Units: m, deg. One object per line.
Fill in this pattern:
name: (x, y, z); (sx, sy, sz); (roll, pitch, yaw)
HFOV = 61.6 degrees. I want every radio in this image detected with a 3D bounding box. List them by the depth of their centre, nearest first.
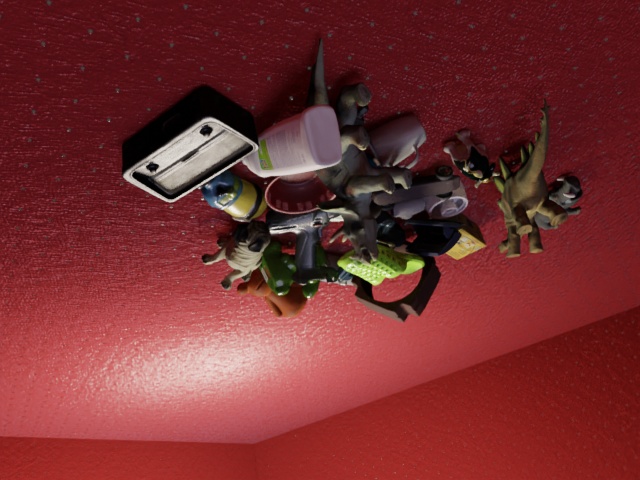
radio: (-0.235, -0.164, 0.953); (0.230, 0.073, 0.131); (-28, 148, 23)

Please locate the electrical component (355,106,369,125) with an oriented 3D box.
electrical component: (0.047, -0.226, 1.015); (0.063, 0.021, 0.094); (10, 144, -35)

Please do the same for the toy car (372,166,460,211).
toy car: (0.219, -0.122, 1.236); (0.202, 0.053, 0.089); (-12, 141, 6)

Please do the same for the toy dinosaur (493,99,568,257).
toy dinosaur: (0.464, -0.105, 1.215); (0.105, 0.198, 0.470); (-10, 151, -4)

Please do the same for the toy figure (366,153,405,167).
toy figure: (0.120, -0.148, 1.150); (0.154, 0.057, 0.064); (11, -178, -39)

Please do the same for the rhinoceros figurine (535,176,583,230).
rhinoceros figurine: (0.628, -0.101, 1.431); (0.112, 0.073, 0.190); (7, 148, -13)

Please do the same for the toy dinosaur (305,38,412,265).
toy dinosaur: (0.034, -0.152, 0.982); (0.192, 0.131, 0.404); (-12, 117, 34)

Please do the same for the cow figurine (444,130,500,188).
cow figurine: (0.344, -0.162, 1.172); (0.068, 0.098, 0.167); (-37, 143, 25)

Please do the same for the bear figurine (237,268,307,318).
bear figurine: (-0.136, 0.138, 1.503); (0.196, 0.120, 0.132); (31, 178, -19)

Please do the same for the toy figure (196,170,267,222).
toy figure: (-0.179, -0.095, 1.091); (0.089, 0.082, 0.180); (-22, 147, 20)

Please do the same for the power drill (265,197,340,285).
power drill: (-0.003, -0.004, 1.236); (0.232, 0.086, 0.207); (-6, 115, 2)

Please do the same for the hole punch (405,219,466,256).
hole punch: (0.285, -0.010, 1.354); (0.116, 0.092, 0.142); (-4, -175, -41)

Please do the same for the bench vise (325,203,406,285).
bench vise: (0.111, 0.024, 1.355); (0.240, 0.129, 0.223); (-51, 157, 21)

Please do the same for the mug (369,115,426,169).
mug: (0.156, -0.189, 1.048); (0.107, 0.110, 0.080); (-32, 147, 7)

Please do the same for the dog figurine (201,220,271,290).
dog figurine: (-0.155, 0.010, 1.236); (0.121, 0.172, 0.190); (46, 124, -9)

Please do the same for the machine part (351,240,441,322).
machine part: (0.203, 0.103, 1.432); (0.201, 0.201, 0.087); (19, 163, 38)

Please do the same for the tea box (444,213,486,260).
tea box: (0.373, -0.013, 1.472); (0.098, 0.068, 0.169); (-29, 149, 27)

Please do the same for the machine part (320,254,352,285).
machine part: (0.068, 0.087, 1.509); (0.243, 0.079, 0.079); (12, 142, -36)

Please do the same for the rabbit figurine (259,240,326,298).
rabbit figurine: (-0.054, 0.062, 1.371); (0.170, 0.159, 0.121); (-21, 145, -19)
